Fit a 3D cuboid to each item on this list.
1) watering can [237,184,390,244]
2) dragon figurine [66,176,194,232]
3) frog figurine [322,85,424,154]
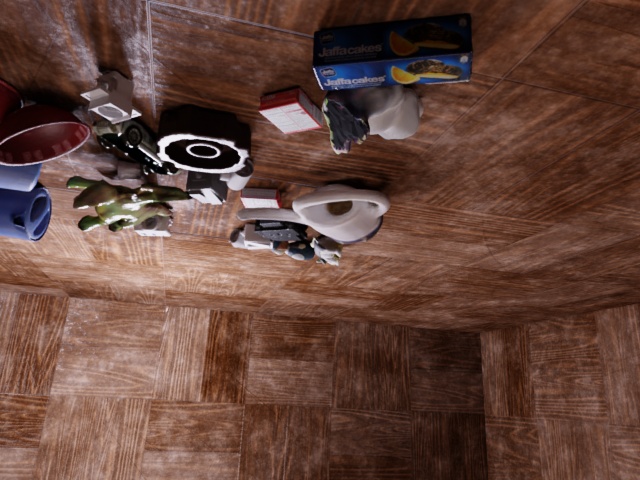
[{"bbox_3d":[0.004,-0.060,1.188,0.346,0.105,0.222,-7,161,25],"label":"watering can"},{"bbox_3d":[-0.391,-0.081,1.147,0.242,0.122,0.411,-1,-179,25],"label":"dragon figurine"},{"bbox_3d":[0.089,-0.203,0.775,0.161,0.124,0.135,-29,165,-25],"label":"frog figurine"}]
